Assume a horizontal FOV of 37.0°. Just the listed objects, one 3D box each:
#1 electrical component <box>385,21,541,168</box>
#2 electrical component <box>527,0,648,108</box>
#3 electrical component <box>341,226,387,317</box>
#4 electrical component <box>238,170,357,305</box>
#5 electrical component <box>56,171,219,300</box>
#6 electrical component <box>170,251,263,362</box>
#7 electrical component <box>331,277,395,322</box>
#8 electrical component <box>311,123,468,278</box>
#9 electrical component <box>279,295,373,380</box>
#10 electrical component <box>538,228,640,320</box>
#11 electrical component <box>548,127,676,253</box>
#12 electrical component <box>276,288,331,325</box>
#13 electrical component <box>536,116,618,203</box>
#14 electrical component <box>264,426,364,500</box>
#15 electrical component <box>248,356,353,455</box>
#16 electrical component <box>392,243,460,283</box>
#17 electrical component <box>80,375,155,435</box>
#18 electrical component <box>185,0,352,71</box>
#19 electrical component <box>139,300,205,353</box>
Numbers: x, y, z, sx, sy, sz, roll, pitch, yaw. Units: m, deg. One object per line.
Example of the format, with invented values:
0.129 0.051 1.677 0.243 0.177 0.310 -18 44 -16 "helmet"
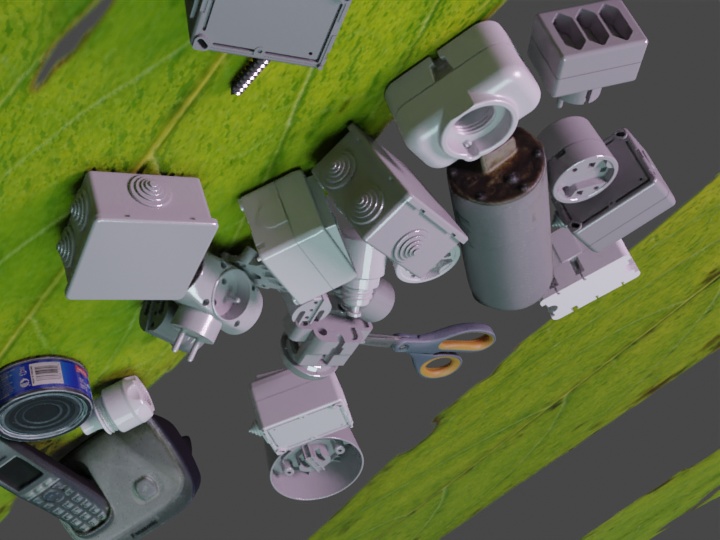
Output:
0.072 -0.117 0.745 0.095 0.059 0.054 -33 146 17 "electrical component"
0.157 -0.144 0.765 0.066 0.047 0.076 -14 147 -12 "electrical component"
0.000 0.000 0.870 0.040 0.040 0.078 -2 111 -27 "electrical component"
-0.041 -0.022 0.818 0.061 0.061 0.096 -26 147 6 "electrical component"
-0.159 -0.024 0.760 0.100 0.048 0.099 1 141 -31 "electrical component"
-0.122 0.032 0.837 0.044 0.079 0.077 11 160 38 "electrical component"
-0.003 0.017 0.917 0.040 0.040 0.078 -34 145 19 "electrical component"
0.020 -0.048 0.783 0.048 0.099 0.100 -44 143 11 "electrical component"
-0.036 0.060 0.946 0.078 0.058 0.057 4 137 -34 "electrical component"
0.200 -0.005 0.985 0.089 0.055 0.050 -30 147 13 "electrical component"
0.205 -0.061 0.902 0.096 0.061 0.061 -34 145 20 "electrical component"
-0.047 0.017 0.886 0.040 0.046 0.040 -17 147 -11 "electrical component"
0.170 -0.088 0.854 0.055 0.047 0.055 -15 147 -10 "electrical component"
-0.050 0.191 1.123 0.099 0.064 0.099 -15 147 -10 "electrical component"
-0.063 0.128 1.026 0.096 0.061 0.061 -20 147 -1 "electrical component"
0.048 -0.024 0.879 0.055 0.047 0.055 -15 147 -10 "electrical component"
-0.216 0.123 0.945 0.062 0.043 0.043 -27 148 -1 "electrical component"
-0.059 -0.162 0.609 0.096 0.061 0.061 5 140 -22 "electrical component"
-0.150 0.042 0.871 0.040 0.040 0.046 -36 139 22 "electrical component"
